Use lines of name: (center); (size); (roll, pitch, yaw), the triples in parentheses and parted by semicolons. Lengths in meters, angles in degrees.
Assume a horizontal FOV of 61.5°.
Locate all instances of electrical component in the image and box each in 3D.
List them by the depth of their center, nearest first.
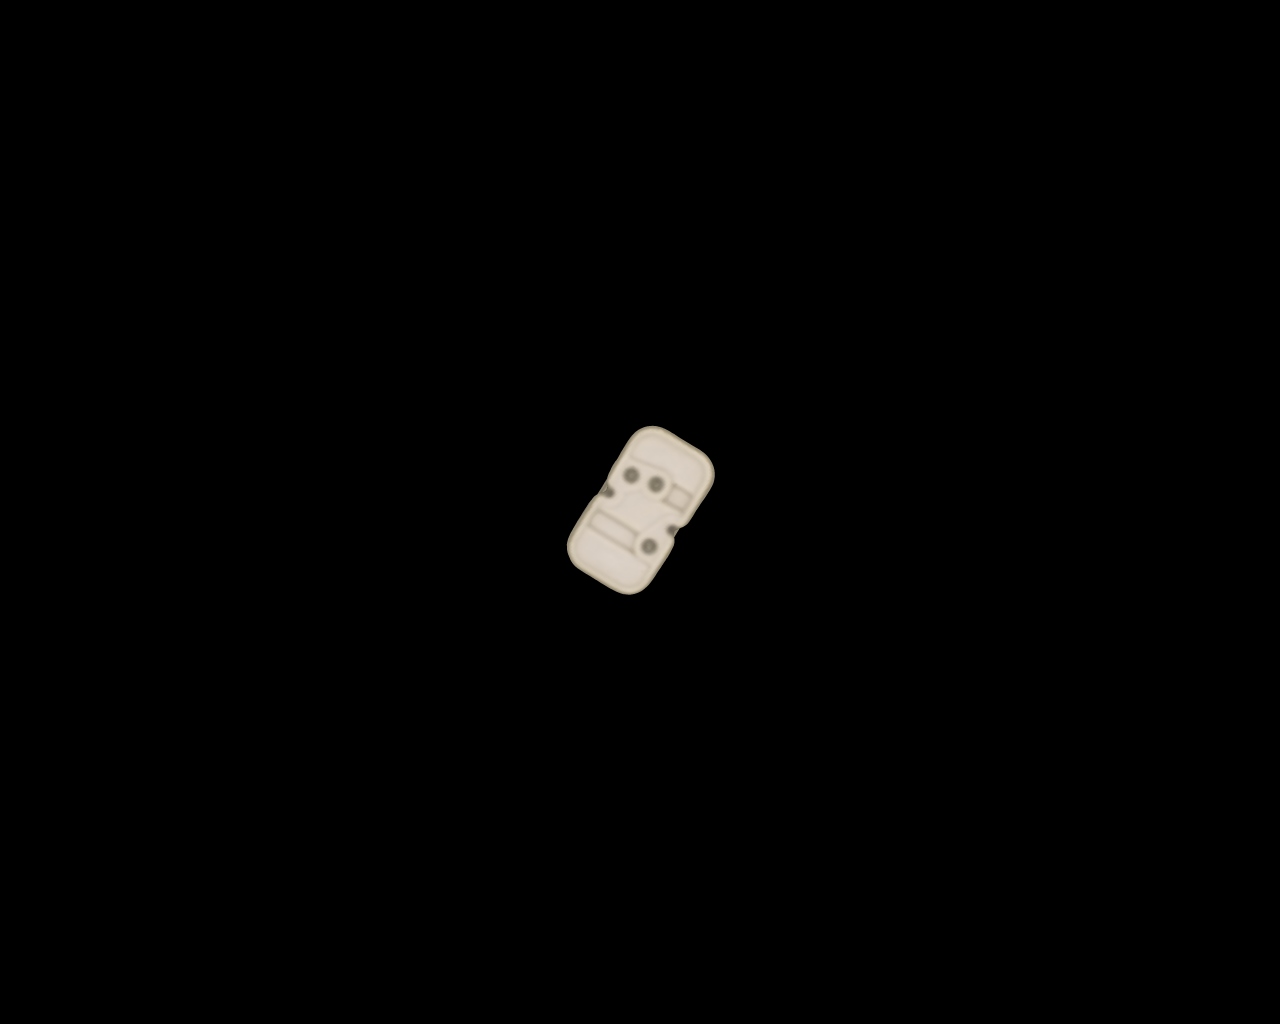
electrical component: (0.001, -0.003, 0.650); (0.054, 0.095, 0.059); (32, 4, -2)
